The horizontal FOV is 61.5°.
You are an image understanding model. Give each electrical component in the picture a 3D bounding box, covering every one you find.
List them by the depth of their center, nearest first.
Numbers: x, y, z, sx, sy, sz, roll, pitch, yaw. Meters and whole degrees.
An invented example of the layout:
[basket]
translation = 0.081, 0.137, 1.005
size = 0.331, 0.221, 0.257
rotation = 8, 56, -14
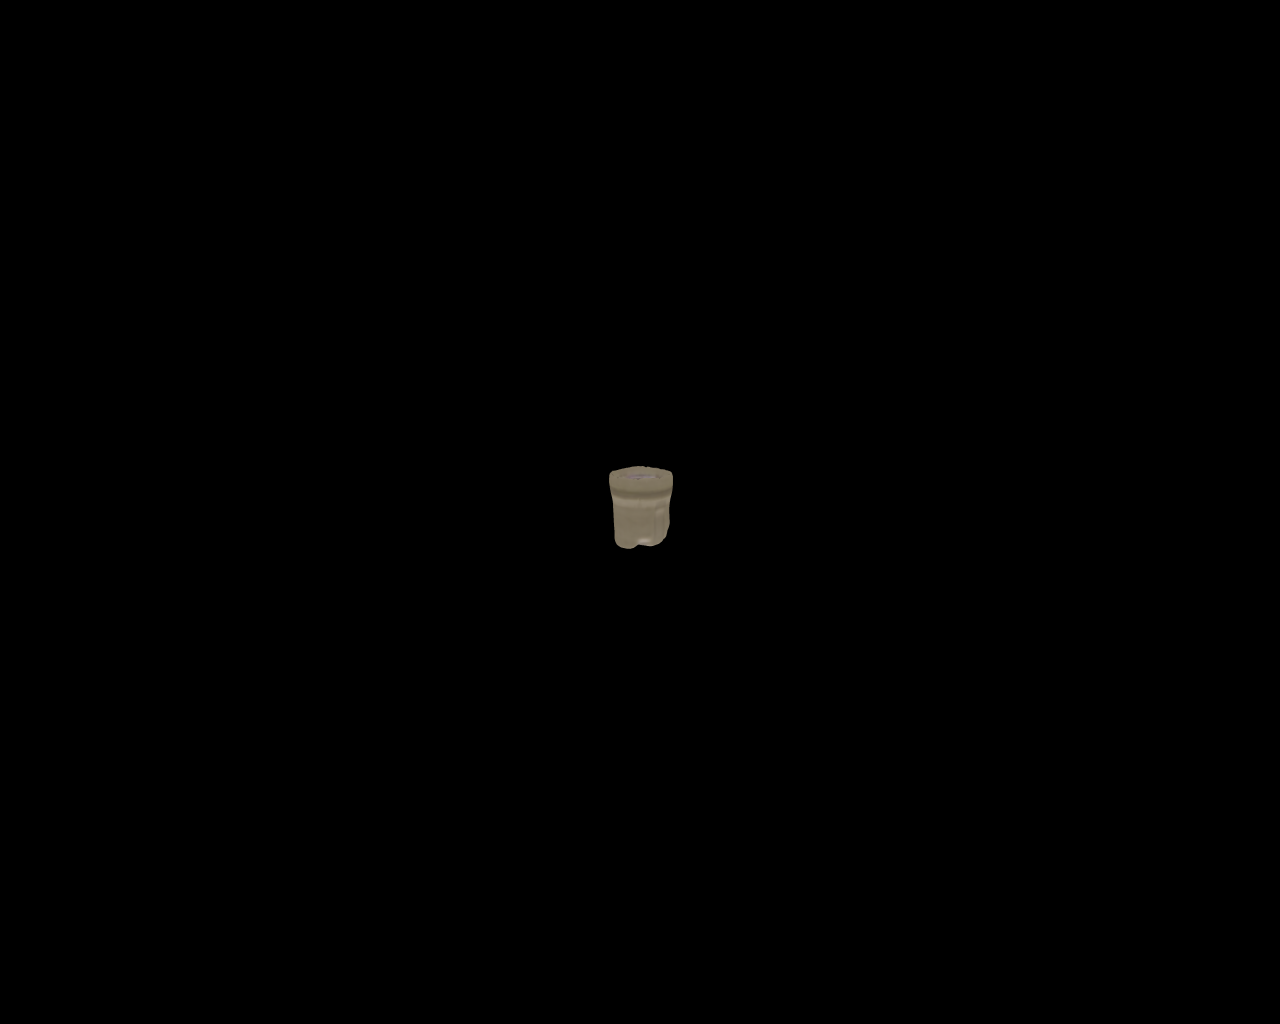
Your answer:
[electrical component]
translation = 0.001, -0.003, 0.650
size = 0.040, 0.046, 0.040
rotation = 0, 15, 0
